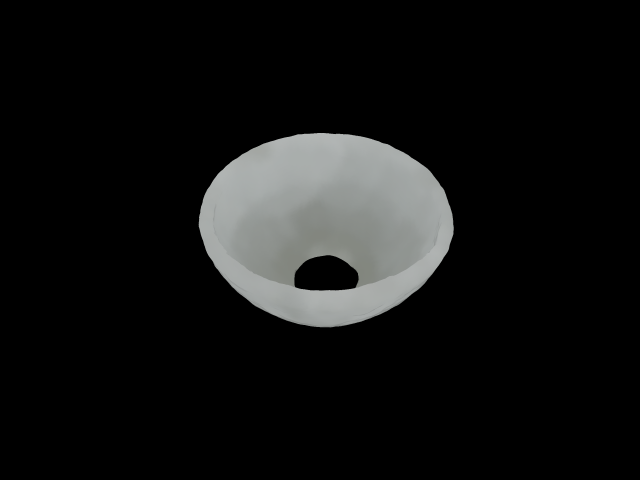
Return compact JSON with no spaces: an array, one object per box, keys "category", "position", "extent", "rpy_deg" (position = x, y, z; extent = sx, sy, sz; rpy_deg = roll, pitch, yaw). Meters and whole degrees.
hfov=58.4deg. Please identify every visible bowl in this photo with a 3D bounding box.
[{"category":"bowl","position":[0.004,0.001,0.400],"extent":[0.167,0.075,0.167],"rpy_deg":[0,45,0]}]
